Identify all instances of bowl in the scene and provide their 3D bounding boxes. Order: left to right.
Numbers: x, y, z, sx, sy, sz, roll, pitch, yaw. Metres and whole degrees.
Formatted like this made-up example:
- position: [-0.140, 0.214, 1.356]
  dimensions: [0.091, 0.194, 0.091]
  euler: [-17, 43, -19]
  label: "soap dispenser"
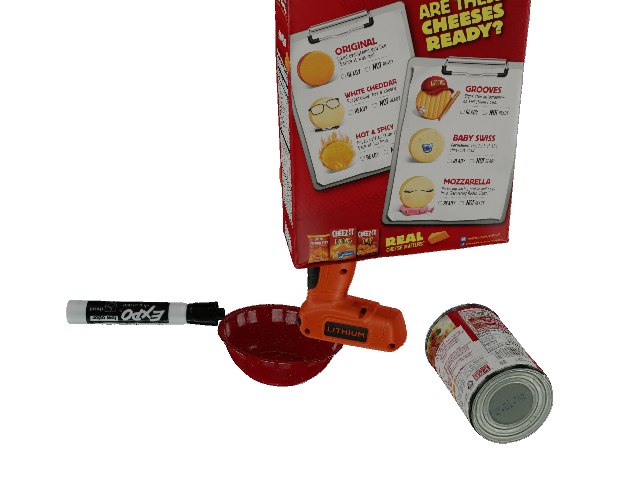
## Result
- position: [-0.052, 0.140, 1.362]
  dimensions: [0.162, 0.055, 0.162]
  euler: [5, 22, -2]
  label: "bowl"

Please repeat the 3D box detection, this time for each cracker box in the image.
- position: [0.053, -0.094, 0.746]
  dimensions: [0.164, 0.214, 0.072]
  euler: [-7, 31, -10]
  label: "cracker box"

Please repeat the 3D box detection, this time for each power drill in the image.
- position: [0.050, 0.007, 1.003]
  dimensions: [0.185, 0.188, 0.057]
  euler: [9, 21, 17]
  label: "power drill"

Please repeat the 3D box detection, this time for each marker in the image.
- position: [-0.134, 0.056, 0.821]
  dimensions: [0.121, 0.020, 0.020]
  euler: [1, 0, 4]
  label: "marker"

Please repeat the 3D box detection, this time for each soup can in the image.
- position: [0.129, 0.101, 0.826]
  dimensions: [0.068, 0.068, 0.102]
  euler: [0, 23, -15]
  label: "soup can"
